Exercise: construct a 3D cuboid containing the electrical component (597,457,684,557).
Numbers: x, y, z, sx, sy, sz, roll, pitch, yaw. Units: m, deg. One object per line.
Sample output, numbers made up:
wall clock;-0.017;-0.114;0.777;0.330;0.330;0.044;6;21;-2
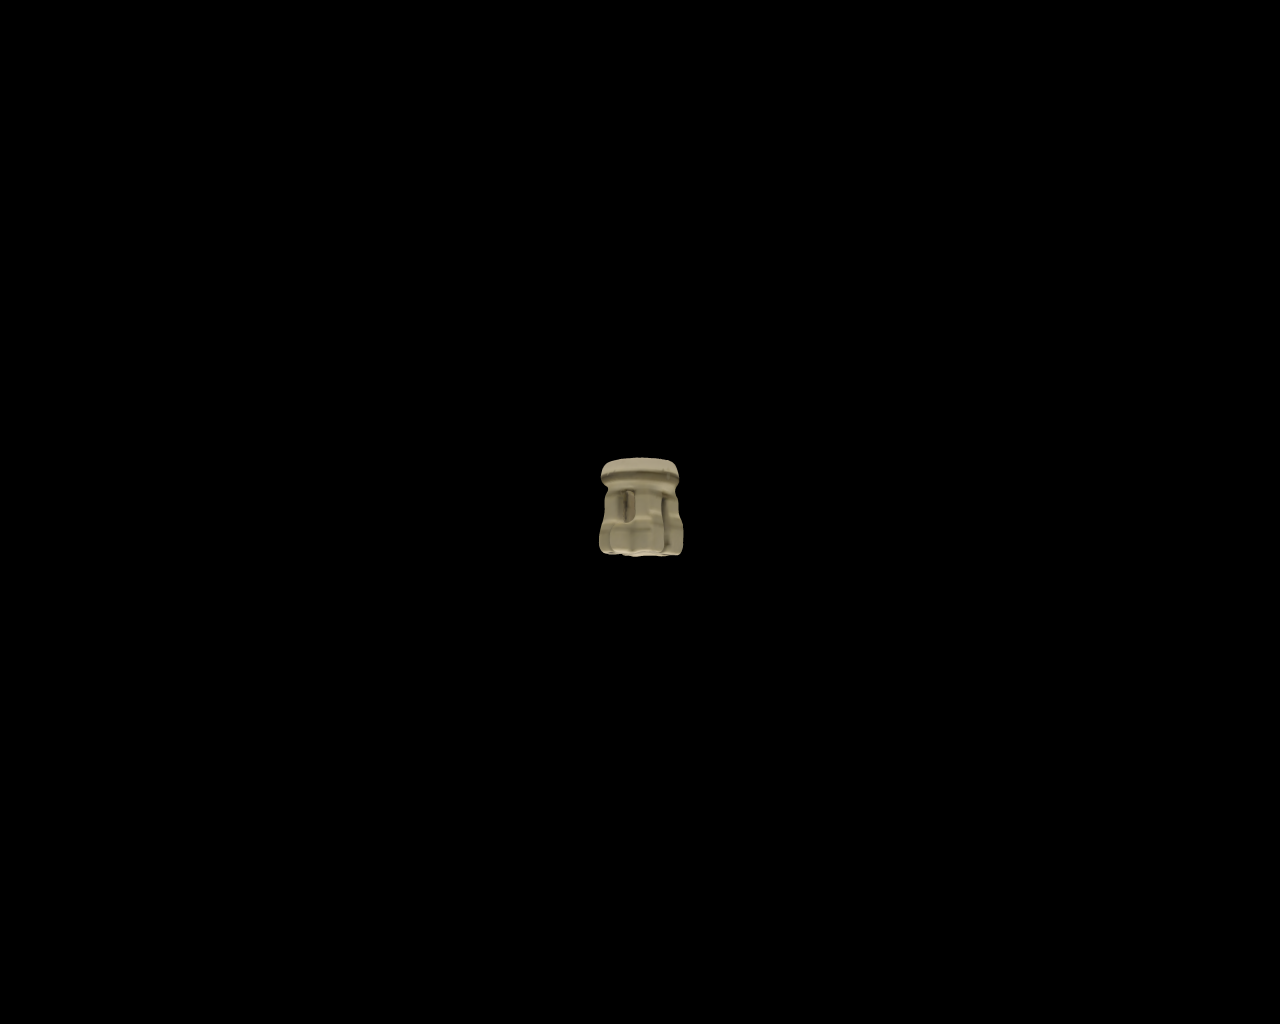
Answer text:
electrical component;0.001;-0.003;0.650;0.048;0.055;0.066;-4;-8;28
